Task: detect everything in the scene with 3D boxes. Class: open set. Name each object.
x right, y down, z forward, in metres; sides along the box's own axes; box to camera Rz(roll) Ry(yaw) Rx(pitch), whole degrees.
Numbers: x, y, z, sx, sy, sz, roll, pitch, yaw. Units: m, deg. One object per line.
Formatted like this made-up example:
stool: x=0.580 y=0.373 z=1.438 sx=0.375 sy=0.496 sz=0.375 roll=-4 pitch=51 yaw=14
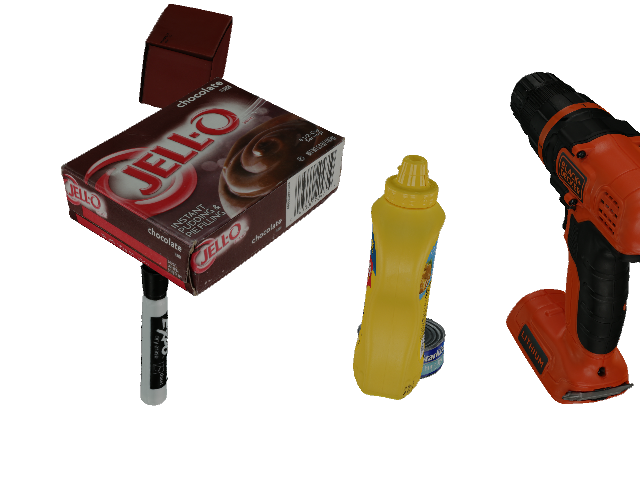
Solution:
pudding box: x=-0.057 y=-0.031 z=0.533 sx=0.090 sy=0.039 sz=0.113 roll=29 pitch=46 yaw=28
power drill: x=0.167 y=-0.001 z=0.711 sx=0.057 sy=0.188 sz=0.184 roll=-9 pitch=36 yaw=-10
marker: x=-0.114 y=0.063 z=0.733 sx=0.020 sy=0.121 sz=0.020 roll=5 pitch=33 yaw=-3
mustard bottle: x=0.064 y=0.024 z=0.847 sx=0.058 sy=0.192 sz=0.096 roll=10 pitch=27 yaw=8
tuna can: x=0.079 y=0.104 z=1.047 sx=0.086 sy=0.034 sz=0.086 roll=0 pitch=21 yaw=0
foam brick: x=-0.102 y=-0.138 z=0.813 sx=0.053 sy=0.051 sz=0.078 roll=13 pitch=35 yaw=0
